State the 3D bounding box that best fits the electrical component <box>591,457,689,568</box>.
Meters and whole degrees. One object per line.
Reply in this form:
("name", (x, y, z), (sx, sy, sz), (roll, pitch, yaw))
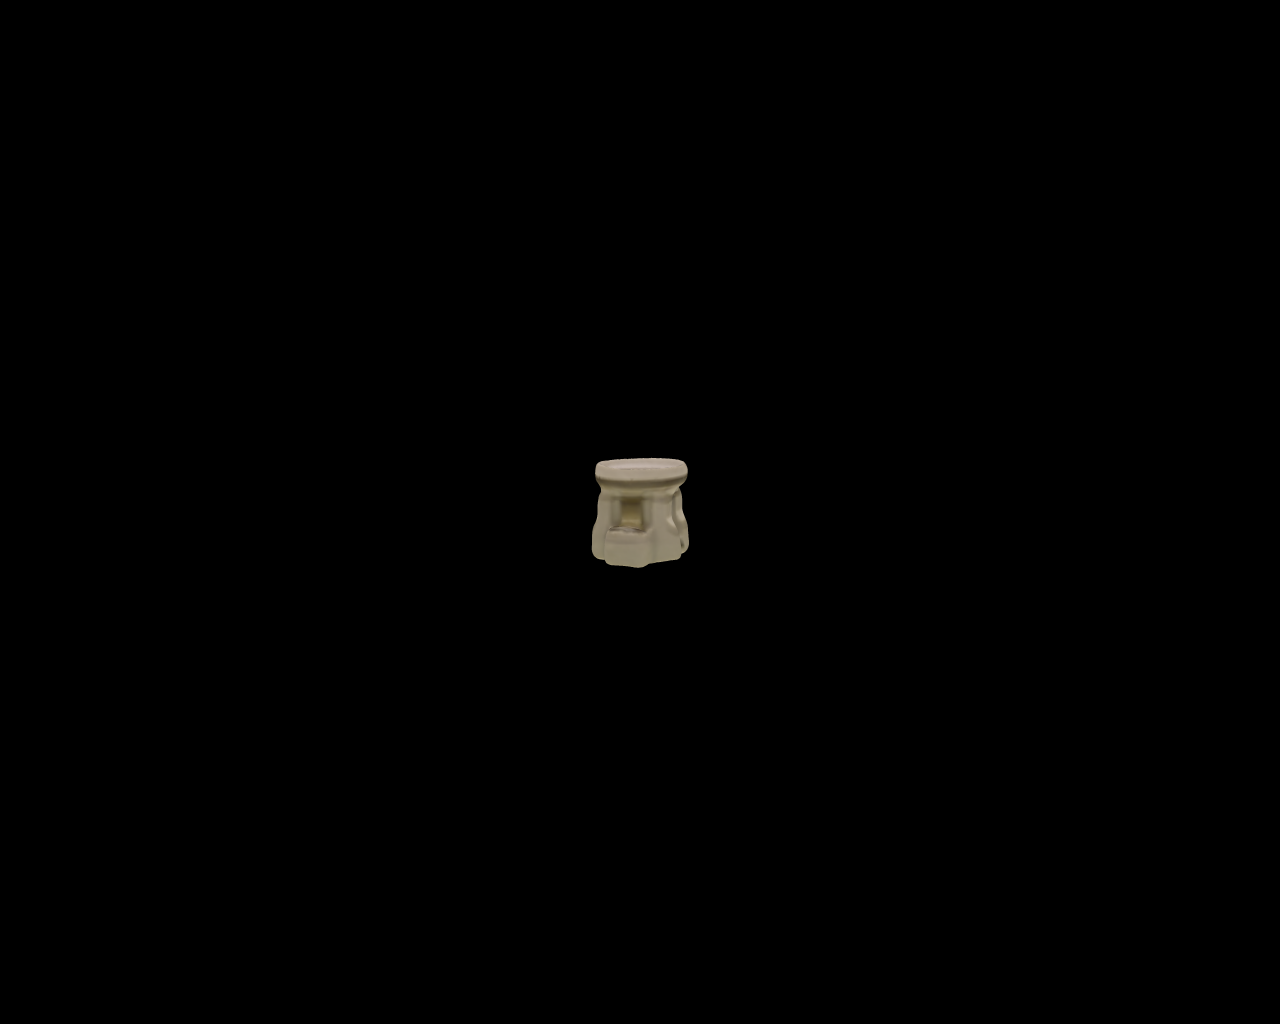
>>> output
("electrical component", (0.001, -0.003, 0.650), (0.058, 0.057, 0.078), (3, 10, 15))
